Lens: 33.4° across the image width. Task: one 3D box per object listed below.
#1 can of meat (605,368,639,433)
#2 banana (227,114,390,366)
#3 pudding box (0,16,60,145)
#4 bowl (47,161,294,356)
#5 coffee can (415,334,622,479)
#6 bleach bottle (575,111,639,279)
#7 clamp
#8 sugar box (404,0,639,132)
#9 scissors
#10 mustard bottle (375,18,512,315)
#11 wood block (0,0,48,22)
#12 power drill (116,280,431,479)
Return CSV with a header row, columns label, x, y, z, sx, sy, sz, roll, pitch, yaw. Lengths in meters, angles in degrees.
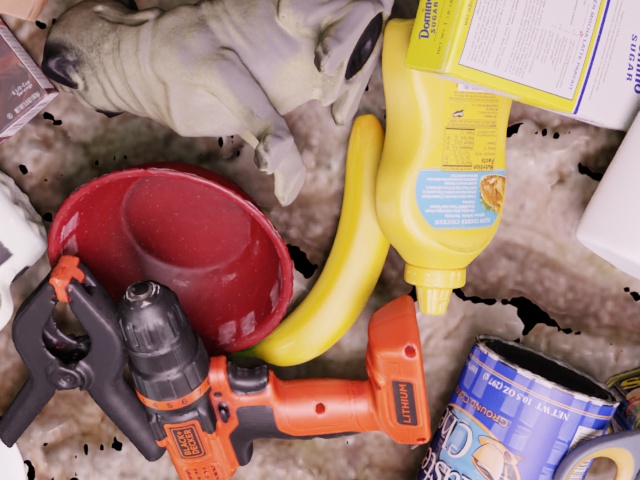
label,x,y,z,sx,sy,sz,roll,pitch,yaw
can of meat,0.247,0.116,0.709,0.102,0.084,0.057,-19,96,5
banana,0.009,0.013,0.730,0.069,0.037,0.198,30,97,-2
pudding box,-0.249,-0.100,0.726,0.113,0.039,0.090,-37,94,6
bowl,-0.094,0.004,0.705,0.162,0.055,0.162,4,130,5
coffee can,0.123,0.147,0.709,0.103,0.103,0.140,22,97,-1
bleach bottle,0.258,-0.093,0.687,0.068,0.102,0.251,28,91,42
clamp,-0.155,0.089,0.721,0.120,0.039,0.172,9,129,-8
sugar box,0.139,-0.129,0.658,0.175,0.048,0.093,10,98,-39
scissors,0.210,0.105,0.653,0.096,0.016,0.202,19,97,-12
mustard bottle,0.081,-0.046,0.699,0.096,0.058,0.192,-3,100,-38
wood block,-0.177,-0.253,0.678,0.090,0.091,0.206,34,97,-2
power drill,-0.026,0.087,0.694,0.187,0.057,0.184,-8,133,6
